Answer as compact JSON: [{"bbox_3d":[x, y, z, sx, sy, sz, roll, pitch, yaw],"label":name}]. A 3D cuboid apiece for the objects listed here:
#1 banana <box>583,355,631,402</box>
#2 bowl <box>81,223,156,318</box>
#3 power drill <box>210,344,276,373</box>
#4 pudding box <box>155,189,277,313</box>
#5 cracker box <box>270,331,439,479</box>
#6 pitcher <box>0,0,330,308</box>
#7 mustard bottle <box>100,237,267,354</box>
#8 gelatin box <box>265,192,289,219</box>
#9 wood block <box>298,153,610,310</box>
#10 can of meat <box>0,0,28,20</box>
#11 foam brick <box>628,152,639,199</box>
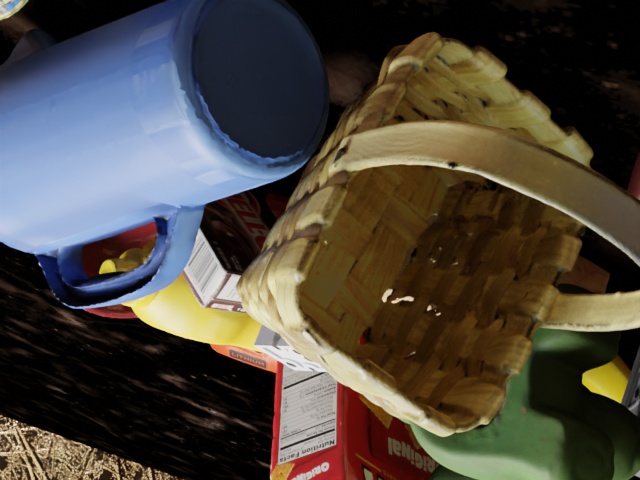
[{"bbox_3d":[0.182,0.093,0.836,0.197,0.069,0.037,16,-174,-22],"label":"banana"},{"bbox_3d":[-0.133,-0.009,0.842,0.055,0.162,0.162,62,-176,34],"label":"bowl"},{"bbox_3d":[-0.059,0.072,1.040,0.184,0.057,0.187,20,157,16],"label":"power drill"},{"bbox_3d":[-0.063,0.003,0.757,0.089,0.039,0.113,11,-143,-43],"label":"pudding box"},{"bbox_3d":[0.044,0.147,0.760,0.072,0.213,0.164,-27,132,29],"label":"cracker box"},{"bbox_3d":[-0.110,-0.059,0.638,0.243,0.144,0.149,-10,130,47],"label":"pitcher"},{"bbox_3d":[-0.085,0.040,0.796,0.191,0.058,0.096,18,-155,-49],"label":"mustard bottle"},{"bbox_3d":[-0.006,0.001,0.846,0.073,0.030,0.089,16,159,16],"label":"gelatin box"},{"bbox_3d":[0.080,0.021,0.724,0.206,0.090,0.090,29,159,-18],"label":"wood block"},{"bbox_3d":[-0.216,-0.167,0.604,0.102,0.057,0.083,4,156,39],"label":"can of meat"},{"bbox_3d":[0.190,-0.032,0.540,0.053,0.051,0.078,18,159,9],"label":"foam brick"}]
